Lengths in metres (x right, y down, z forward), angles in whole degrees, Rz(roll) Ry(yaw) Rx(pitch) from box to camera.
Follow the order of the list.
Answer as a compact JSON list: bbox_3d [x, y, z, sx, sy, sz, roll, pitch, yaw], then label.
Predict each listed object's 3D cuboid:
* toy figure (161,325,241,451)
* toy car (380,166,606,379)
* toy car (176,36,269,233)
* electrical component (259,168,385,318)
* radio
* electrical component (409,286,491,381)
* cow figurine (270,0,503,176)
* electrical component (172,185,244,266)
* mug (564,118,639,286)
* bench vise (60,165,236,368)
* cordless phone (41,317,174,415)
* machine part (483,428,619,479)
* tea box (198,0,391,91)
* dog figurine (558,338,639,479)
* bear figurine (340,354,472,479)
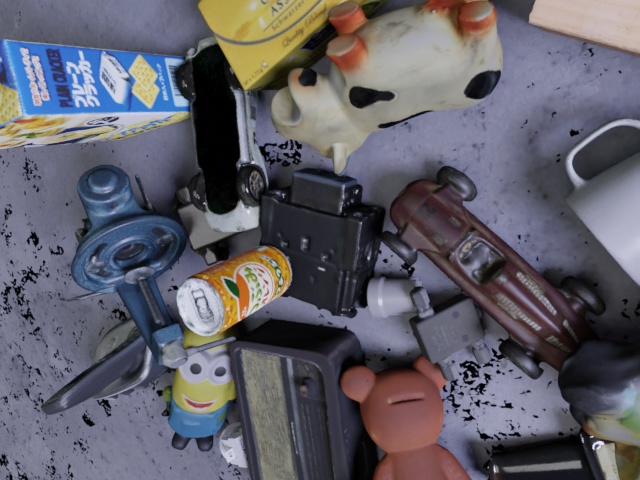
[{"bbox_3d":[-0.145,0.174,0.652,0.089,0.082,0.180,52,136,43],"label":"toy figure"},{"bbox_3d":[0.141,0.026,0.445,0.089,0.053,0.202,-45,76,2],"label":"toy car"},{"bbox_3d":[-0.097,-0.108,0.549,0.074,0.056,0.201,-6,90,25],"label":"toy car"},{"bbox_3d":[-0.001,-0.002,0.533,0.115,0.058,0.134,14,111,24],"label":"electrical component"},{"bbox_3d":[-0.013,0.209,0.589,0.131,0.073,0.229,-1,104,31],"label":"radio"},{"bbox_3d":[0.118,0.079,0.489,0.063,0.021,0.094,-26,99,-9],"label":"electrical component"},{"bbox_3d":[0.050,-0.127,0.443,0.195,0.085,0.127,-12,139,17],"label":"cow figurine"},{"bbox_3d":[-0.127,-0.024,0.610,0.078,0.045,0.102,-28,92,5],"label":"electrical component"},{"bbox_3d":[0.236,-0.040,0.377,0.107,0.081,0.109,-39,78,21],"label":"mug"},{"bbox_3d":[-0.202,0.044,0.590,0.241,0.129,0.223,55,144,26],"label":"bench vise"},{"bbox_3d":[-0.271,0.168,0.663,0.147,0.184,0.088,-25,95,33],"label":"cordless phone"},{"bbox_3d":[0.216,0.204,0.479,0.139,0.039,0.084,-23,100,31],"label":"machine part"},{"bbox_3d":[-0.016,-0.218,0.472,0.170,0.068,0.098,-32,87,33],"label":"tea box"},{"bbox_3d":[0.281,0.090,0.365,0.192,0.108,0.219,13,133,-6],"label":"dog figurine"},{"bbox_3d":[0.084,0.218,0.526,0.132,0.120,0.196,100,157,-66],"label":"bear figurine"}]
